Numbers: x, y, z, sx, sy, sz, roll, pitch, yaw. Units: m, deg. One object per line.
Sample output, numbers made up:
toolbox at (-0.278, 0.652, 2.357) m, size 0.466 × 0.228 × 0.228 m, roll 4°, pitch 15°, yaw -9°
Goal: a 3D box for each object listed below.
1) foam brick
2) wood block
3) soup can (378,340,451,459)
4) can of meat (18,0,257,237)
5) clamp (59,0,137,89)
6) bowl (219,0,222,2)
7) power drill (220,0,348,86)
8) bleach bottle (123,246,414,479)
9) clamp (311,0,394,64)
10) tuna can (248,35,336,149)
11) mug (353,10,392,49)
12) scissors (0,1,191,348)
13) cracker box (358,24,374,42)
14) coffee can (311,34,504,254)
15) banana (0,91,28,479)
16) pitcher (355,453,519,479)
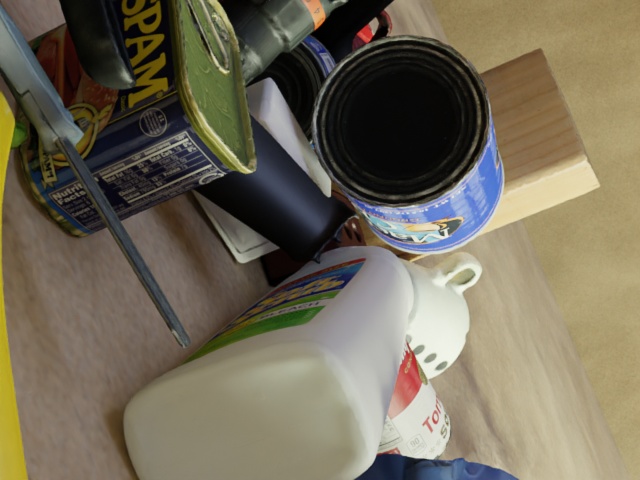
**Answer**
foam brick at (-0.005, 0.001, 0.695) m, size 0.053 × 0.051 × 0.078 m, roll 71°, pitch 15°, yaw 12°
wood block at (0.088, -0.048, 0.784) m, size 0.090 × 0.206 × 0.090 m, roll 25°, pitch 44°, yaw -68°
soup can at (0.033, 0.093, 0.663) m, size 0.068 × 0.068 × 0.102 m, roll -88°, pitch 153°, yaw -56°
can of meat at (-0.080, -0.060, 0.459) m, size 0.057 × 0.084 × 0.102 m, roll 49°, pitch 24°, yaw -49°
clamp at (-0.101, -0.127, 0.441) m, size 0.120 × 0.172 × 0.039 m, roll -53°, pitch 150°, yaw -28°
bowl at (-0.013, -0.203, 0.811) m, size 0.055 × 0.162 × 0.162 m, roll 90°, pitch -11°, yaw -59°
power drill at (-0.047, -0.189, 0.553) m, size 0.057 × 0.184 × 0.187 m, roll 27°, pitch -18°, yaw 53°
bleach bottle at (-0.007, 0.051, 0.530) m, size 0.250 × 0.103 × 0.068 m, roll -53°, pitch 121°, yaw -75°
clamp at (-0.017, -0.146, 0.711) m, size 0.165 × 0.210 × 0.036 m, roll 38°, pitch 44°, yaw 20°
tuna can at (-0.030, -0.092, 0.673) m, size 0.086 × 0.086 × 0.033 m, roll 66°, pitch 17°, yaw -5°
mug at (0.017, -0.138, 0.861) m, size 0.093 × 0.117 × 0.081 m, roll 40°, pitch 7°, yaw 28°
scissors at (-0.105, -0.056, 0.381) m, size 0.202 × 0.016 × 0.096 m, roll 56°, pitch -6°, yaw 23°
cracker box at (-0.030, -0.267, 0.951) m, size 0.214 × 0.072 × 0.164 m, roll 69°, pitch 15°, yaw 8°
coffee can at (0.059, -0.054, 0.663) m, size 0.140 × 0.103 × 0.103 m, roll 42°, pitch 28°, yaw -73°
banana at (-0.112, 0.010, 0.341) m, size 0.069 × 0.037 × 0.198 m, roll 49°, pitch 23°, yaw -47°
pitcher at (0.036, 0.219, 0.411) m, size 0.149 × 0.145 × 0.242 m, roll 44°, pitch 29°, yaw -29°
